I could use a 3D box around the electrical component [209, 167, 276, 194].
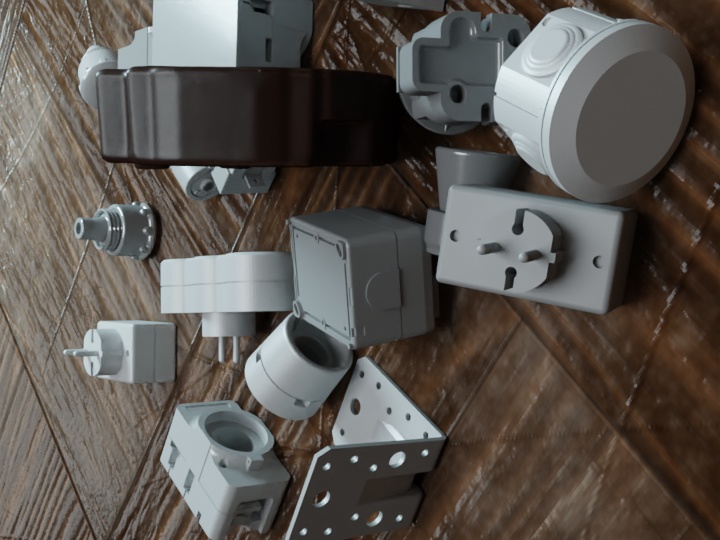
[{"bbox_3d":[-0.078,-0.087,0.739,0.066,0.048,0.055,64,142,31],"label":"electrical component"}]

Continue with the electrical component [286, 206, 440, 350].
[{"bbox_3d":[0.000,0.000,0.618,0.096,0.061,0.061,25,122,61],"label":"electrical component"}]

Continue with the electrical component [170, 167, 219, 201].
[{"bbox_3d":[-0.126,-0.083,0.803,0.065,0.044,0.044,55,130,31],"label":"electrical component"}]

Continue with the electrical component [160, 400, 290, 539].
[{"bbox_3d":[-0.094,0.134,0.748,0.089,0.050,0.055,45,123,42],"label":"electrical component"}]

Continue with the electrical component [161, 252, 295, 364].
[{"bbox_3d":[-0.091,0.028,0.745,0.138,0.052,0.073,-4,86,51],"label":"electrical component"}]

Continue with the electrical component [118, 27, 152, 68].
[{"bbox_3d":[-0.144,-0.152,0.819,0.089,0.050,0.055,1,90,52],"label":"electrical component"}]

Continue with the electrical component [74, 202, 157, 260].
[{"bbox_3d":[-0.201,-0.033,0.879,0.048,0.062,0.048,-2,88,52],"label":"electrical component"}]

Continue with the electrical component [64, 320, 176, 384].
[{"bbox_3d":[-0.196,0.065,0.859,0.066,0.077,0.047,0,89,52],"label":"electrical component"}]

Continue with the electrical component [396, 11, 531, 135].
[{"bbox_3d":[0.053,-0.100,0.552,0.057,0.078,0.058,-175,84,-71],"label":"electrical component"}]

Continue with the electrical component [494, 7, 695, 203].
[{"bbox_3d":[0.104,-0.074,0.478,0.051,0.080,0.080,41,121,50],"label":"electrical component"}]

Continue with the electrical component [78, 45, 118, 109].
[{"bbox_3d":[-0.221,-0.170,0.924,0.048,0.048,0.062,-62,38,30],"label":"electrical component"}]

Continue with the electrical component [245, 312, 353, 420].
[{"bbox_3d":[-0.037,0.058,0.675,0.047,0.055,0.055,-50,52,34],"label":"electrical component"}]

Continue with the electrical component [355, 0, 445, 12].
[{"bbox_3d":[0.007,-0.227,0.596,0.062,0.089,0.150,23,107,50],"label":"electrical component"}]

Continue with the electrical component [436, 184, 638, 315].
[{"bbox_3d":[0.076,-0.010,0.491,0.083,0.076,0.047,11,99,23],"label":"electrical component"}]

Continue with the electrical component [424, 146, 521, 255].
[{"bbox_3d":[0.058,-0.035,0.562,0.045,0.045,0.055,17,103,51],"label":"electrical component"}]

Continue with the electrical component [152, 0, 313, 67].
[{"bbox_3d":[-0.088,-0.217,0.736,0.105,0.060,0.186,0,88,49],"label":"electrical component"}]
